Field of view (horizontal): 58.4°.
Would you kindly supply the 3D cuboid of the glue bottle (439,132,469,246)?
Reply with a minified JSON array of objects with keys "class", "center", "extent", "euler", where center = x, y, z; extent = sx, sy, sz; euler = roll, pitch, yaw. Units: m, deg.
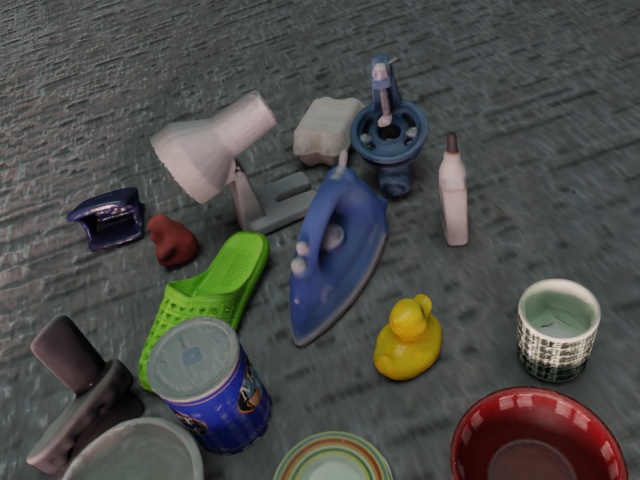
[{"class":"glue bottle","center":[0.182,-0.075,0.781],"extent":[0.037,0.173,0.078],"euler":[-7,46,9]}]

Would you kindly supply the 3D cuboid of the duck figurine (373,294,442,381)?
[{"class":"duck figurine","center":[0.103,0.110,0.689],"extent":[0.077,0.086,0.105],"euler":[27,59,34]}]

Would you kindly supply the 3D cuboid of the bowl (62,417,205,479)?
[{"class":"bowl","center":[-0.193,0.284,0.614],"extent":[0.167,0.075,0.167],"euler":[-8,46,8]}]

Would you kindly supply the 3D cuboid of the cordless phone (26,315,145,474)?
[{"class":"cordless phone","center":[-0.301,0.180,0.664],"extent":[0.093,0.185,0.148],"euler":[13,52,26]}]

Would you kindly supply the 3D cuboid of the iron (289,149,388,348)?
[{"class":"iron","center":[0.007,0.003,0.777],"extent":[0.118,0.142,0.258],"euler":[8,50,22]}]

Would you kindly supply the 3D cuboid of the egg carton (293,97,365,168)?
[{"class":"egg carton","center":[0.018,-0.193,1.009],"extent":[0.107,0.069,0.150],"euler":[8,50,22]}]

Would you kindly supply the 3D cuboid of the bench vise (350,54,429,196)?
[{"class":"bench vise","center":[0.093,-0.205,0.895],"extent":[0.121,0.220,0.207],"euler":[-19,46,-3]}]

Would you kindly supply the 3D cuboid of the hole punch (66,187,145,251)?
[{"class":"hole punch","center":[-0.359,-0.050,0.961],"extent":[0.108,0.091,0.101],"euler":[-16,46,0]}]

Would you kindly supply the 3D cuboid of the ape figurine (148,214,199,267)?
[{"class":"ape figurine","center":[-0.234,-0.005,0.885],"extent":[0.076,0.092,0.078],"euler":[6,50,20]}]

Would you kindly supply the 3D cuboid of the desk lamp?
[{"class":"desk lamp","center":[-0.123,-0.111,0.869],"extent":[0.203,0.214,0.117],"euler":[-25,46,-8]}]
